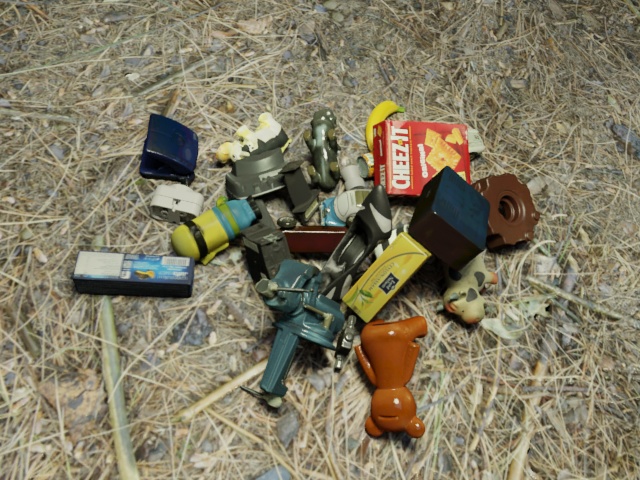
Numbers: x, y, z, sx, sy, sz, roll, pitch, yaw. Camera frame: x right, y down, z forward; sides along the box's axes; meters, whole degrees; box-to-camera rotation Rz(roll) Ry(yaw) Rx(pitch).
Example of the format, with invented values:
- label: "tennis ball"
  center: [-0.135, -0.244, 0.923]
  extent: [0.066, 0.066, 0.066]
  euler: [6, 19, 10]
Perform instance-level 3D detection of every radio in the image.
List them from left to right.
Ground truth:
- label: "radio"
  center: [0.259, -0.047, 1.054]
  extent: [0.131, 0.073, 0.230]
  euler: [40, 35, -4]

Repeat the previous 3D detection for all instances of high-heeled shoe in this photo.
- label: "high-heeled shoe"
  center: [0.047, 0.013, 0.990]
  extent: [0.145, 0.248, 0.086]
  euler: [-18, 43, -26]

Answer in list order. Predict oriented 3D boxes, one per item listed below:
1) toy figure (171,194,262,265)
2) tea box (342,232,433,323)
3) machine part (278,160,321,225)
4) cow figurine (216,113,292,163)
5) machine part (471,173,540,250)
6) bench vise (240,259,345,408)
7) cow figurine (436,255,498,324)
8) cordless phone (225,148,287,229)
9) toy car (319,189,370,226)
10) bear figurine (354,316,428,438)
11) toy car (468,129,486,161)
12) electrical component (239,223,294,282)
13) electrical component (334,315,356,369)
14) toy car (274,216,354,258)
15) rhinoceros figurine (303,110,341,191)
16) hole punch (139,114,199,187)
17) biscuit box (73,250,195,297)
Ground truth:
- label: "toy figure"
  center: [-0.199, -0.027, 1.026]
  extent: [0.180, 0.089, 0.082]
  euler: [-30, 63, -8]
- label: "tea box"
  center: [0.128, 0.067, 1.006]
  extent: [0.068, 0.098, 0.169]
  euler: [44, 104, 13]
- label: "machine part"
  center: [-0.038, -0.102, 1.108]
  extent: [0.039, 0.138, 0.084]
  euler: [13, 52, 37]
- label: "cow figurine"
  center: [-0.144, -0.200, 1.175]
  extent: [0.098, 0.068, 0.167]
  euler: [45, 61, 7]
- label: "machine part"
  center: [0.407, -0.065, 1.193]
  extent: [0.179, 0.056, 0.179]
  euler: [7, 74, -26]
- label: "bench vise"
  center: [-0.048, 0.163, 0.916]
  extent: [0.129, 0.223, 0.240]
  euler: [16, 77, 29]
- label: "cow figurine"
  center: [0.291, 0.077, 1.099]
  extent: [0.127, 0.085, 0.195]
  euler: [1, 62, -20]
- label: "cordless phone"
  center: [-0.102, -0.086, 1.119]
  extent: [0.146, 0.088, 0.184]
  euler: [-21, 78, -25]
- label: "toy car"
  center: [0.083, -0.062, 1.123]
  extent: [0.162, 0.103, 0.109]
  euler: [6, 57, -12]
- label: "bear figurine"
  center: [0.135, 0.241, 0.958]
  extent: [0.132, 0.120, 0.195]
  euler: [-4, 83, -63]
- label: "toy car"
  center: [0.304, -0.230, 1.304]
  extent: [0.202, 0.056, 0.073]
  euler: [-6, 61, -17]
- label: "electrical component"
  center: [-0.092, 0.044, 0.998]
  extent: [0.058, 0.134, 0.115]
  euler: [-22, 24, -21]
- label: "electrical component"
  center: [0.046, 0.188, 0.984]
  extent: [0.021, 0.063, 0.094]
  euler: [18, 58, -2]
- label: "toy car"
  center: [-0.002, -0.003, 1.071]
  extent: [0.202, 0.089, 0.053]
  euler: [0, 28, -6]
- label: "rhinoceros figurine"
  center: [0.014, -0.204, 1.191]
  extent: [0.073, 0.112, 0.190]
  euler: [-10, 72, 17]
- label: "hole punch"
  center: [-0.311, -0.191, 1.116]
  extent: [0.116, 0.092, 0.142]
  euler: [5, 55, -15]
- label: "biscuit box"
  center: [-0.331, 0.063, 0.971]
  extent: [0.203, 0.062, 0.059]
  euler: [4, 58, -11]
